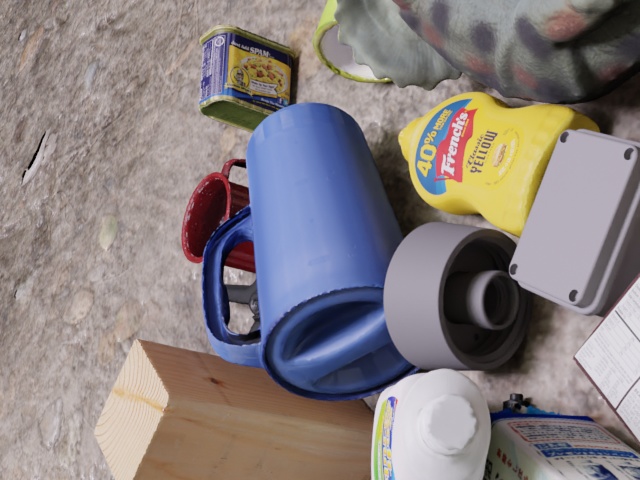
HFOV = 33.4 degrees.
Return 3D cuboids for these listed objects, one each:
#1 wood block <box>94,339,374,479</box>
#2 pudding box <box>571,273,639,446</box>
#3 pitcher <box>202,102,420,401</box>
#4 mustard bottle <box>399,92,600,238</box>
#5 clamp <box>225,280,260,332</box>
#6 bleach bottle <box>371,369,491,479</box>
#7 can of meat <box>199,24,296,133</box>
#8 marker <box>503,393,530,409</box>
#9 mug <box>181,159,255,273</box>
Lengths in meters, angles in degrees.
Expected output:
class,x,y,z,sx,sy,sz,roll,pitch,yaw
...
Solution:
class,x,y,z,sx,sy,sz,roll,pitch,yaw
wood block,-0.058,0.155,0.845,0.090,0.205,0.091,-64,33,13
pudding box,0.214,0.062,0.634,0.114,0.039,0.090,-56,37,23
pitcher,-0.006,0.001,0.869,0.145,0.149,0.243,-46,37,29
mustard bottle,0.120,-0.064,0.812,0.192,0.058,0.096,25,93,57
clamp,-0.050,0.076,1.023,0.172,0.039,0.120,-30,67,44
bleach bottle,0.070,0.123,0.674,0.251,0.068,0.102,88,-173,-73
can of meat,-0.076,-0.165,1.112,0.058,0.101,0.084,-21,61,49
marker,0.133,0.165,0.727,0.020,0.020,0.121,-20,60,52
mug,-0.080,-0.024,1.071,0.093,0.081,0.117,-18,62,52
